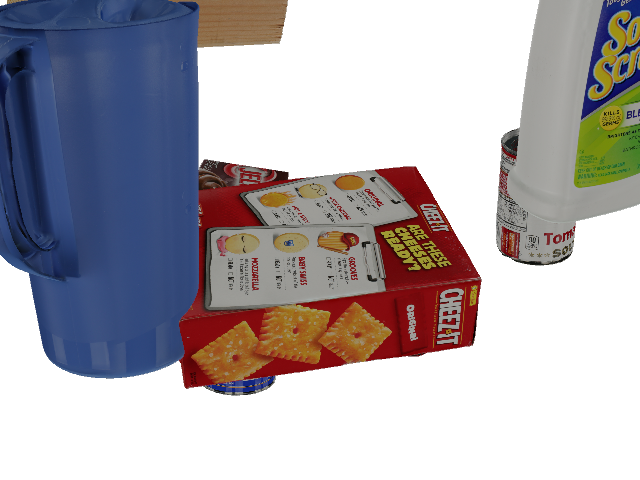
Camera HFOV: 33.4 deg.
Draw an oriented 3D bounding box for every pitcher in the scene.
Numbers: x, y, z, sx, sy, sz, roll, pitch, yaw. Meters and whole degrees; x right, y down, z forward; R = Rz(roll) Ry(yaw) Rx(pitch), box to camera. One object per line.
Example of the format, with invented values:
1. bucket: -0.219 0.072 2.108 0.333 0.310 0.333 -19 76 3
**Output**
1. pitcher: -0.146 -0.033 0.694 0.149 0.243 0.145 -7 22 -16

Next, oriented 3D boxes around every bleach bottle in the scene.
1. bleach bottle: 0.172 -0.140 0.650 0.102 0.251 0.068 -14 31 -19

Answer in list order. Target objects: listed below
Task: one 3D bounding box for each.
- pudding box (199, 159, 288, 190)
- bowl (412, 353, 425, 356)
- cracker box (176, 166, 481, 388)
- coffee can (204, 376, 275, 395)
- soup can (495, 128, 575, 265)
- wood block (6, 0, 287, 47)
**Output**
1. pudding box: -0.082 -0.038 1.058 0.090 0.039 0.113 8 29 1
2. bowl: 0.120 0.050 1.216 0.055 0.162 0.161 -11 -7 42
3. cracker box: -0.008 0.022 0.803 0.213 0.072 0.164 -7 35 -10
4. coffee can: -0.107 0.115 1.383 0.103 0.140 0.103 2 19 -1
5. soup can: 0.186 -0.038 0.914 0.068 0.102 0.068 -1 27 1
6. wood block: -0.134 -0.211 0.850 0.205 0.091 0.090 -8 39 -28
